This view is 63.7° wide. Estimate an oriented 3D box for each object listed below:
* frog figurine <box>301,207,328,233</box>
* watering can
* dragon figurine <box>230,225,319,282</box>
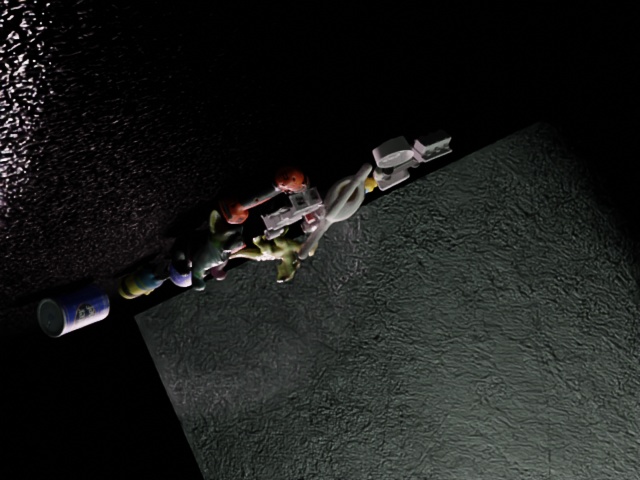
[{"bbox_3d":[0.006,-0.099,1.973,0.157,0.121,0.141,-36,-155,27],"label":"frog figurine"},{"bbox_3d":[0.049,-0.095,1.592,0.346,0.104,0.225,-53,177,7],"label":"watering can"},{"bbox_3d":[-0.202,0.078,2.348,0.410,0.242,0.122,-27,-179,-2],"label":"dragon figurine"}]
